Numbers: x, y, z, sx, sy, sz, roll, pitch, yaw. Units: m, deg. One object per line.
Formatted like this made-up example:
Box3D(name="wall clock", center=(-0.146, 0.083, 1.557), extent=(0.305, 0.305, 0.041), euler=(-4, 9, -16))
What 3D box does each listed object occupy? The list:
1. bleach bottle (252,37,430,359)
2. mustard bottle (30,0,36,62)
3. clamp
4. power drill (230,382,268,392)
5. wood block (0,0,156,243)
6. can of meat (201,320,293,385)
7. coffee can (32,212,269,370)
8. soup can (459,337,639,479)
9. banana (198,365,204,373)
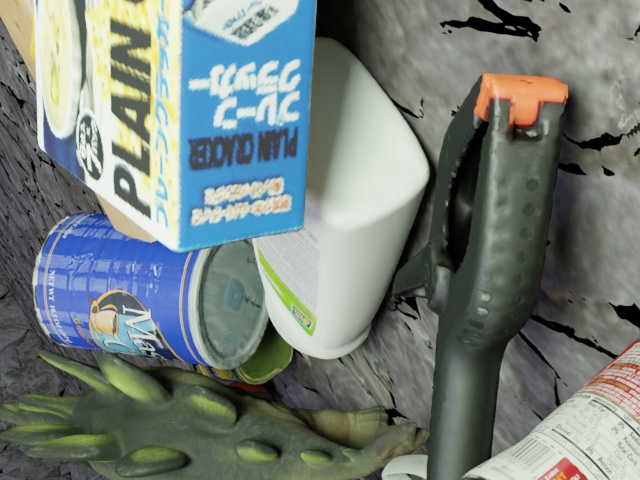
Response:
Box3D(name="bleach bottle", center=(-0.004, 0.001, 0.595), extent=(0.102, 0.068, 0.251), euler=(54, 162, 18))
Box3D(name="mustard bottle", center=(-0.129, -0.150, 0.561), extent=(0.096, 0.058, 0.191), euler=(-158, 62, -83))
Box3D(name="clamp", center=(0.061, 0.026, 0.433), extent=(0.210, 0.036, 0.164), euler=(99, 170, -53))
Box3D(name="power drill", center=(-0.085, 0.226, 0.965), extent=(0.187, 0.184, 0.057), euler=(69, 162, -5))
Box3D(name="wood block", center=(-0.129, -0.112, 0.679), extent=(0.090, 0.090, 0.206), euler=(14, 133, 63))
Box3D(name="can of meat", center=(-0.073, 0.068, 0.863), extent=(0.102, 0.057, 0.084), euler=(60, 158, -8))
Box3D(name="coffee can", center=(-0.119, 0.034, 0.767), extent=(0.140, 0.102, 0.103), euler=(4, 131, 27))
Box3D(name="soup can", center=(0.108, 0.088, 0.398), extent=(0.068, 0.102, 0.068), euler=(47, 157, 27))
Box3D(name="banana", center=(-0.072, 0.171, 1.037), extent=(0.198, 0.037, 0.070), euler=(61, 160, -7))
